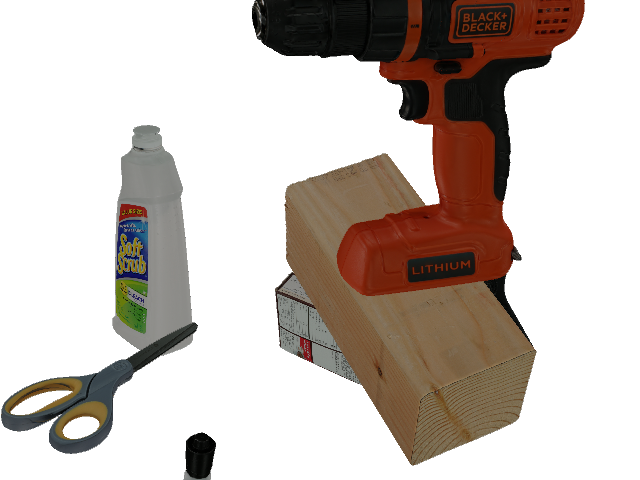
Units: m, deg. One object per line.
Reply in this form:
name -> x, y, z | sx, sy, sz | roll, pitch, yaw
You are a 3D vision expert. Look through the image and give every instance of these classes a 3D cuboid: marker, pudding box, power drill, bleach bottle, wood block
marker -> -0.082, 0.173, 0.690 | 0.020, 0.121, 0.020 | 7, 31, -4
pudding box -> 0.007, 0.094, 1.145 | 0.114, 0.090, 0.039 | 20, 44, 25
power drill -> 0.051, -0.062, 0.598 | 0.184, 0.188, 0.057 | -6, 31, -15
bleach bottle -> -0.187, -0.004, 1.161 | 0.067, 0.251, 0.103 | -19, 32, -36
wood block -> 0.057, 0.045, 0.776 | 0.090, 0.206, 0.091 | -20, -38, -17

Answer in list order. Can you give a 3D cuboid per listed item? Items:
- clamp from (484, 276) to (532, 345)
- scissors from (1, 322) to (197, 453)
clamp -> 0.132, 0.049, 0.956 | 0.120, 0.171, 0.039 | -20, 7, -41
scissors -> -0.163, 0.122, 0.887 | 0.201, 0.016, 0.096 | -18, 38, -35
